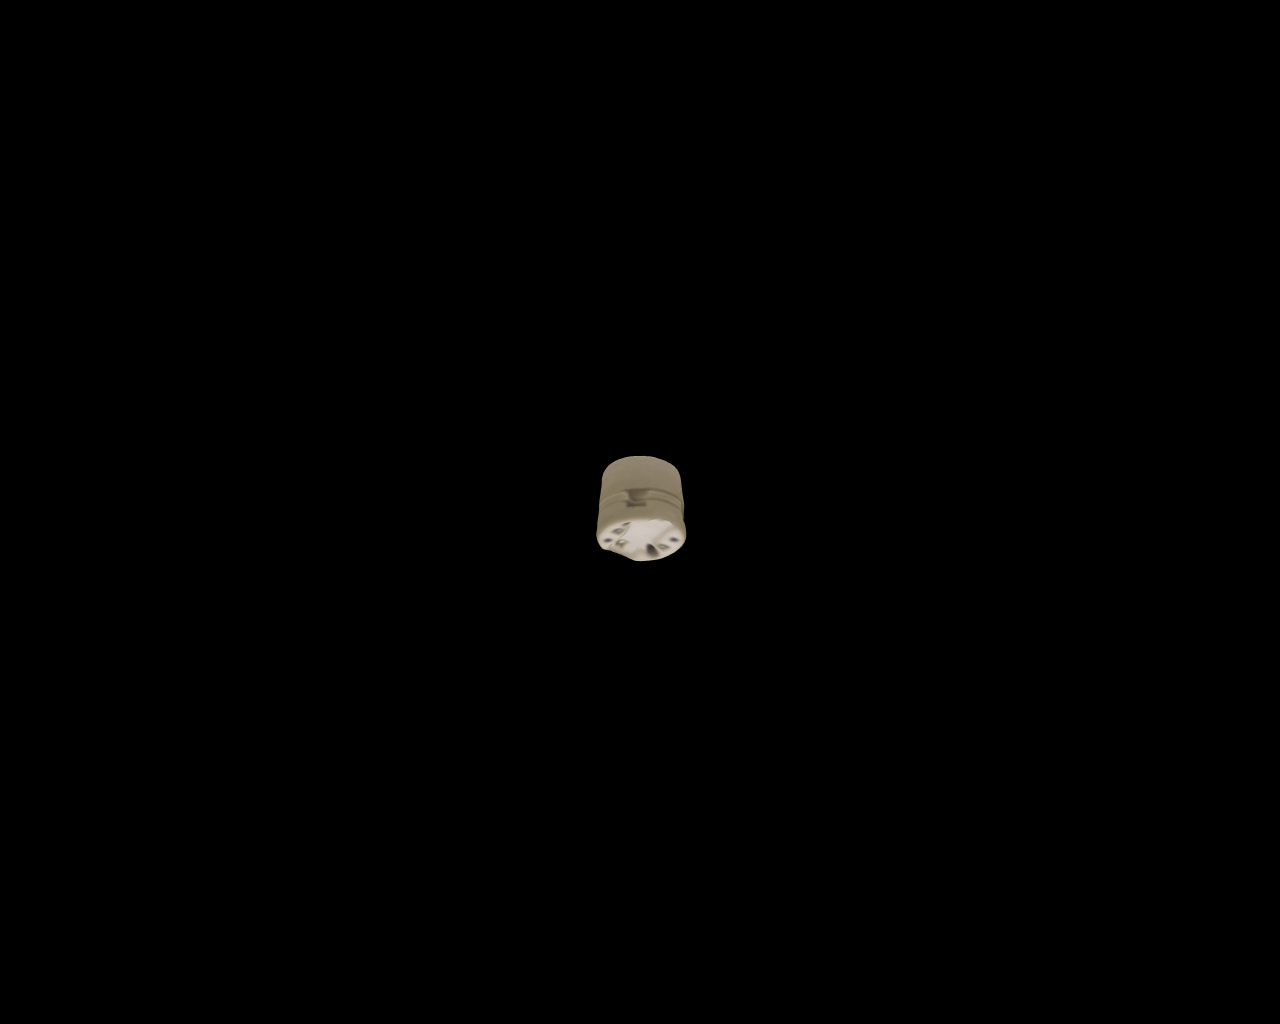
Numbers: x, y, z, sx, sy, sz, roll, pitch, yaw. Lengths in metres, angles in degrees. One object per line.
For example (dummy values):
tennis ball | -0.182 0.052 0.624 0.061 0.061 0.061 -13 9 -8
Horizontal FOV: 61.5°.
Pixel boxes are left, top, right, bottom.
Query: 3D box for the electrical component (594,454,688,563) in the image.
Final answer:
electrical component | 0.001 -0.003 0.650 0.055 0.047 0.055 0 -31 0
